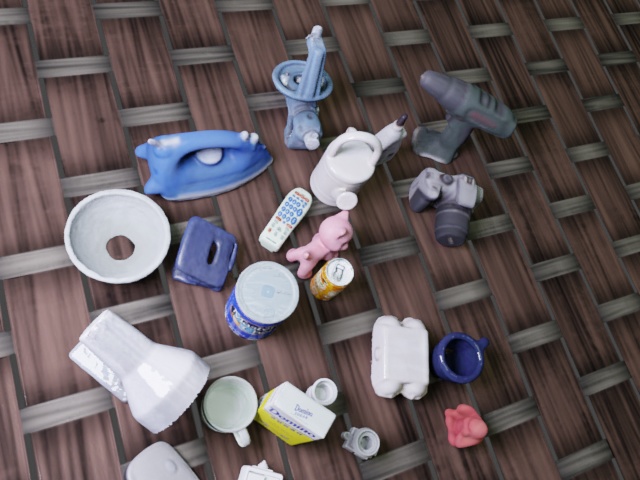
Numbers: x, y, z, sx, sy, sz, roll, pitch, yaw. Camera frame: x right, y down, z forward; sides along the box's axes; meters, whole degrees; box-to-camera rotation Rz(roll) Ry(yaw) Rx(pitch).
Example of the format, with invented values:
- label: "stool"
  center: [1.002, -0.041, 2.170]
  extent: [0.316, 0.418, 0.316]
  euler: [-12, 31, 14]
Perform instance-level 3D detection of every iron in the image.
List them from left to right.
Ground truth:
- label: "iron"
  center: [-0.196, -0.160, 1.042]
  extent: [0.259, 0.141, 0.118]
  euler: [-12, 74, -21]

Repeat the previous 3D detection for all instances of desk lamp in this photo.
- label: "desk lamp"
  center: [-0.273, 0.185, 0.844]
  extent: [0.203, 0.213, 0.118]
  euler: [38, 64, 0]

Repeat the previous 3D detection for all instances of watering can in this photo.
- label: "watering can"
  center: [0.056, -0.139, 1.083]
  extent: [0.101, 0.194, 0.173]
  euler: [-9, 73, -20]

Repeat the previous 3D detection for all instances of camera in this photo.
- label: "camera"
  center: [0.263, -0.066, 1.173]
  extent: [0.143, 0.100, 0.137]
  euler: [16, 66, -11]

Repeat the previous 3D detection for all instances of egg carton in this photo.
- label: "egg carton"
  center: [0.145, 0.214, 1.045]
  extent: [0.107, 0.069, 0.150]
  euler: [8, 68, -14]

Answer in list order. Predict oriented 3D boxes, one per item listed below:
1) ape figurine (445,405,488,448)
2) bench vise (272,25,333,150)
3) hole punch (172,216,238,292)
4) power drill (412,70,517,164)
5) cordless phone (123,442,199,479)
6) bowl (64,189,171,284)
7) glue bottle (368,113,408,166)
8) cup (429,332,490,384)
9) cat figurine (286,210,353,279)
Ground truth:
- label: "ape figurine"
  center: [0.267, 0.337, 1.024]
  extent: [0.076, 0.092, 0.078]
  euler: [41, 64, 1]
- label: "bench vise"
  center: [-0.013, -0.288, 1.105]
  extent: [0.122, 0.219, 0.207]
  euler: [-22, 77, -23]
- label: "hole punch"
  center: [-0.197, 0.024, 0.998]
  extent: [0.101, 0.091, 0.109]
  euler: [17, 66, -11]
- label: "power drill"
  center: [0.275, -0.247, 1.186]
  extent: [0.230, 0.208, 0.075]
  euler: [15, 66, -11]
- label: "cordless phone"
  center: [-0.212, 0.362, 0.811]
  extent: [0.094, 0.185, 0.147]
  euler: [-40, 85, -26]
- label: "bowl"
  center: [-0.339, 0.003, 0.971]
  extent: [0.168, 0.074, 0.167]
  euler: [6, 68, -15]
- label: "glue bottle"
  center: [0.138, -0.203, 1.145]
  extent: [0.078, 0.173, 0.037]
  euler: [-20, 76, -23]
- label: "cup"
  center: [0.251, 0.218, 1.063]
  extent: [0.118, 0.095, 0.091]
  euler: [-26, 79, -24]
- label: "cat figurine"
  center: [0.010, 0.004, 1.056]
  extent: [0.128, 0.117, 0.067]
  euler: [-36, 83, -26]
